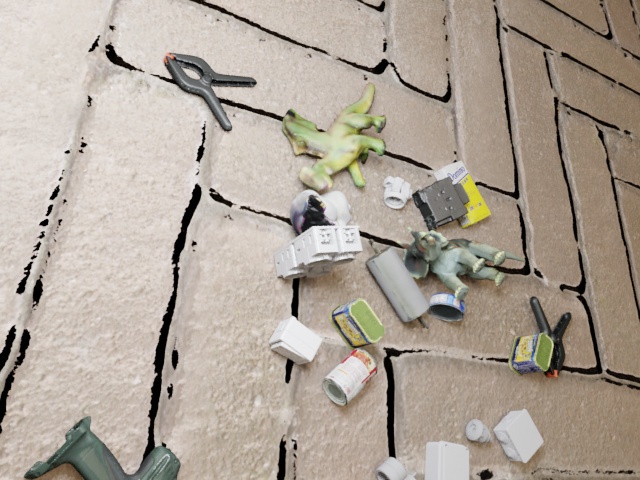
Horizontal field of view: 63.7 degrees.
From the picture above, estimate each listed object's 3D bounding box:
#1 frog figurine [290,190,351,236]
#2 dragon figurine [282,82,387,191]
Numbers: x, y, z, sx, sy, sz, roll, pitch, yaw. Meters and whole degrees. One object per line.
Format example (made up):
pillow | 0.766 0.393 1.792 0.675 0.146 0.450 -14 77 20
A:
frog figurine | 0.004 -0.059 1.169 0.137 0.121 0.162 38 20 -3
dragon figurine | 0.029 -0.271 1.264 0.242 0.119 0.420 14 54 -16
